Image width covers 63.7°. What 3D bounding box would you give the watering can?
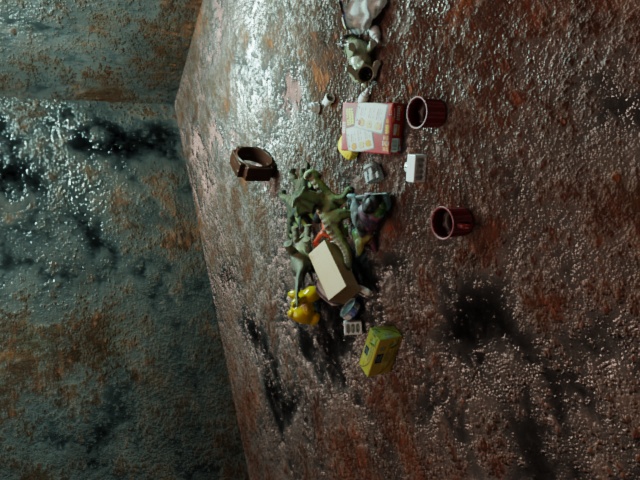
[{"bbox_3d":[0.075,0.158,1.956,0.104,0.220,0.354,-1,35,-29],"label":"watering can"}]

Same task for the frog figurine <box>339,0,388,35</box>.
[{"bbox_3d":[0.156,-0.768,1.728,0.158,0.141,0.120,-14,-37,22],"label":"frog figurine"}]

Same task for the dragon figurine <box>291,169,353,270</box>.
[{"bbox_3d":[0.006,-0.095,1.883,0.242,0.419,0.120,10,-33,-20],"label":"dragon figurine"}]
